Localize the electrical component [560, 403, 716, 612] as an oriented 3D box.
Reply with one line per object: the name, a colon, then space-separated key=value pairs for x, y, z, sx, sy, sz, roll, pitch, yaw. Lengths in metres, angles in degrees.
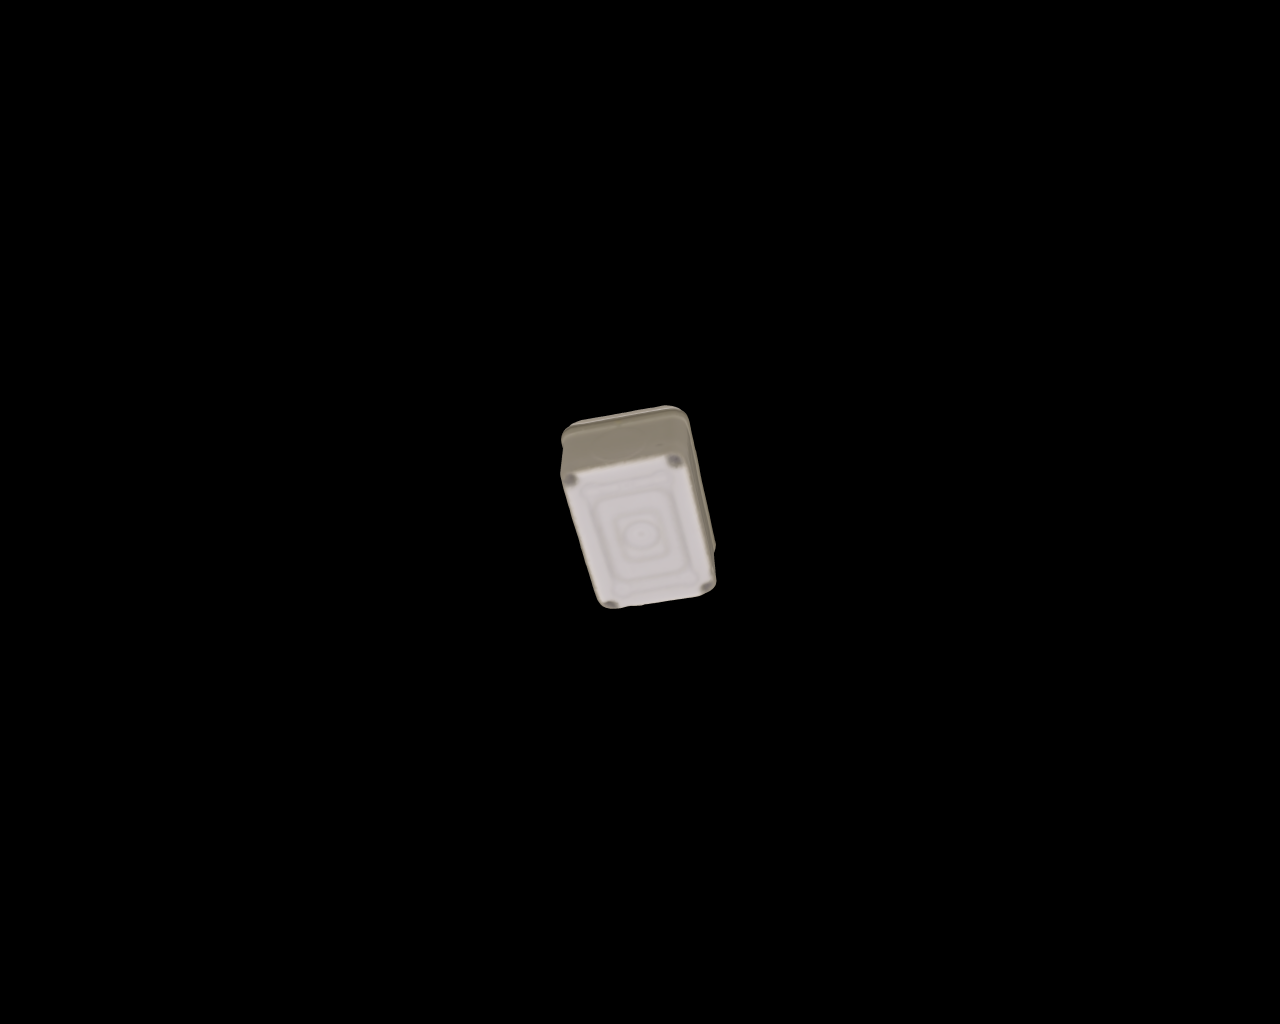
electrical component: x=0.001 y=-0.003 z=0.650 sx=0.078 sy=0.113 sz=0.057 roll=-9 pitch=36 yaw=7
